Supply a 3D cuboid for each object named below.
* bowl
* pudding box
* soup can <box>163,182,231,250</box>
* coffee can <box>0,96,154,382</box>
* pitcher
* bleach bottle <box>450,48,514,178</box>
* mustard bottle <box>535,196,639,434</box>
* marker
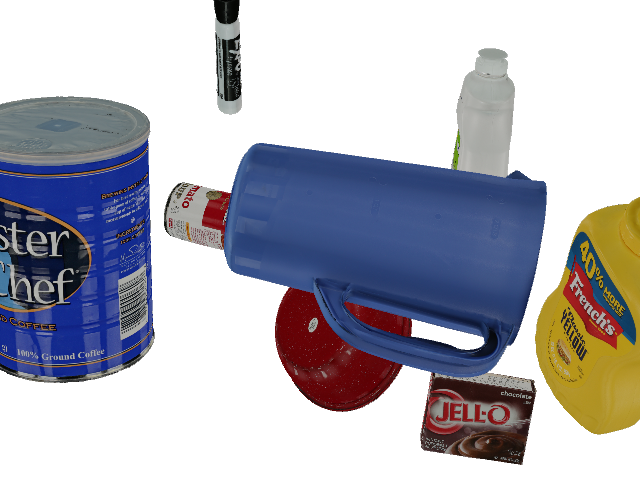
[{"bbox_3d":[0.008,0.085,1.043,0.162,0.162,0.055,0,-11,40],"label":"bowl"},{"bbox_3d":[0.170,0.188,1.157,0.113,0.090,0.039,7,21,3],"label":"pudding box"},{"bbox_3d":[-0.123,-0.026,1.252,0.102,0.068,0.068,14,4,18],"label":"soup can"},{"bbox_3d":[-0.150,-0.003,0.627,0.103,0.140,0.103,2,24,-1],"label":"coffee can"},{"bbox_3d":[0.049,0.005,0.845,0.243,0.145,0.149,11,16,5],"label":"pitcher"},{"bbox_3d":[0.160,-0.068,1.079,0.068,0.251,0.102,2,31,-1],"label":"bleach bottle"},{"bbox_3d":[0.185,0.035,0.652,0.058,0.096,0.192,-10,-35,-13],"label":"mustard bottle"},{"bbox_3d":[-0.067,-0.139,0.778,0.020,0.020,0.121,0,-35,-3],"label":"marker"}]
